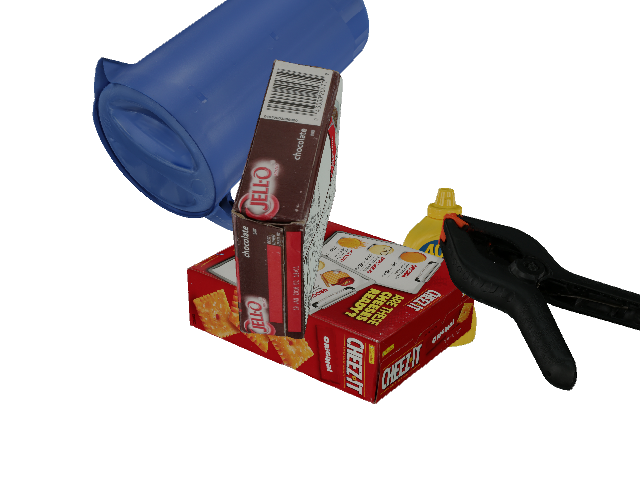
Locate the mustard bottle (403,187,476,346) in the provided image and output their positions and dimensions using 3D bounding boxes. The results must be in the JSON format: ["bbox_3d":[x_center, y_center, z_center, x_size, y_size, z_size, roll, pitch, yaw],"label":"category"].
[{"bbox_3d":[0.145,0.032,1.289,0.096,0.192,0.058,0,15,-11],"label":"mustard bottle"}]

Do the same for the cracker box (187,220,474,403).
[{"bbox_3d":[0.010,0.054,0.979,0.214,0.072,0.163,19,32,33],"label":"cracker box"}]

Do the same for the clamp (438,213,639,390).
[{"bbox_3d":[0.159,0.032,0.764,0.120,0.039,0.172,-11,43,-34],"label":"clamp"}]

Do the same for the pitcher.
[{"bbox_3d":[-0.060,-0.132,0.913,0.145,0.149,0.242,24,54,31],"label":"pitcher"}]

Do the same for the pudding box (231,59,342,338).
[{"bbox_3d":[-0.016,-0.021,0.540,0.039,0.113,0.090,9,-41,6],"label":"pudding box"}]
